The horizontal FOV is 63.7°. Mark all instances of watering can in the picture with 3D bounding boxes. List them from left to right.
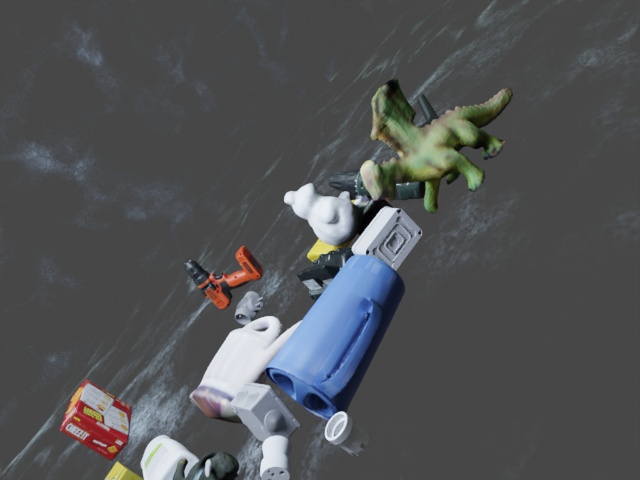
[{"bbox_3d":[-0.133,0.239,0.992,0.344,0.103,0.229,-23,31,52],"label":"watering can"}]

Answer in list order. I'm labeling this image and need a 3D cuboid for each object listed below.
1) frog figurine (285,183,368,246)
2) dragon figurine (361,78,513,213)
[{"bbox_3d":[0.003,-0.055,1.085,0.137,0.159,0.123,176,103,-70],"label":"frog figurine"},{"bbox_3d":[0.208,-0.211,0.968,0.417,0.241,0.121,-58,15,-24],"label":"dragon figurine"}]
